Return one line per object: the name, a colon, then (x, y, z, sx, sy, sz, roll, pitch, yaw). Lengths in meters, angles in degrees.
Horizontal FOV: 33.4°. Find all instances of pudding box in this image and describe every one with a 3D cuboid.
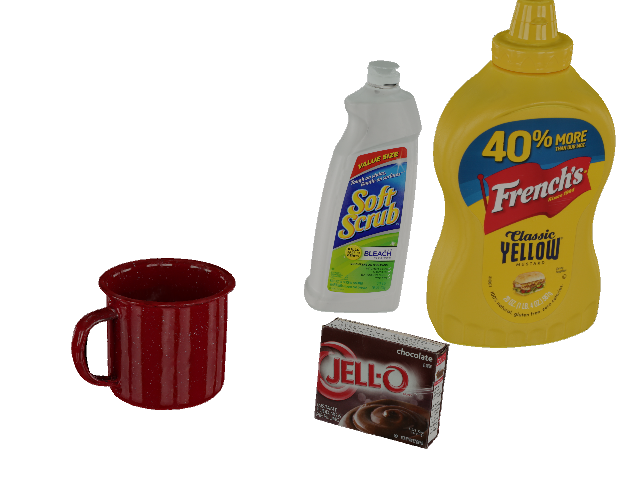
pudding box: (0.053, 0.125, 0.947, 0.114, 0.090, 0.039, 10, 17, 22)

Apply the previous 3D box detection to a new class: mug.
mug: (-0.116, 0.067, 0.733, 0.117, 0.081, 0.093, -12, 23, -39)

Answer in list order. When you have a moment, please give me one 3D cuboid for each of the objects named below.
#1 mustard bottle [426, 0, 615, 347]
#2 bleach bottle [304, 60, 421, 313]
mustard bottle: (0.109, -0.036, 0.578, 0.096, 0.192, 0.058, -3, 27, -5)
bleach bottle: (0.043, -0.052, 1.057, 0.102, 0.251, 0.068, 2, 24, -6)
